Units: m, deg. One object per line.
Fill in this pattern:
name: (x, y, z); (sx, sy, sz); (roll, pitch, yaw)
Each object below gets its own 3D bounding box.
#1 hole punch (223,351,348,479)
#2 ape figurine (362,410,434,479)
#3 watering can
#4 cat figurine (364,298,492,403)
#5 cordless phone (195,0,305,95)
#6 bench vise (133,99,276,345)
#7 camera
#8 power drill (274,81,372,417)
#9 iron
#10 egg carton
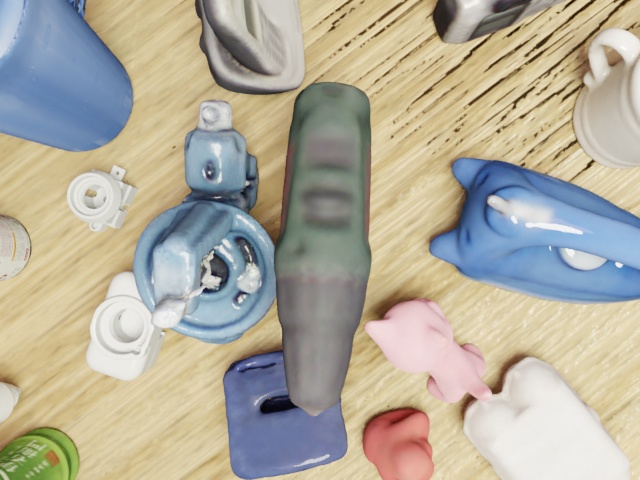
hole punch: (-0.034, 0.152, 0.519); (0.108, 0.091, 0.101); (-12, 89, 0)
ape figurine: (0.078, 0.195, 0.519); (0.076, 0.092, 0.078); (29, 89, 0)
watering can: (0.307, -0.119, 0.474); (0.173, 0.194, 0.101); (16, 89, 0)
cat figurine: (0.100, 0.098, 0.508); (0.128, 0.117, 0.067); (42, 89, 0)
cordless phone: (-0.065, -0.208, 0.477); (0.094, 0.185, 0.148); (-10, 89, 0)
bench vise: (-0.103, -0.009, 0.457); (0.121, 0.219, 0.207); (-16, 89, 0)
camera: (0.164, -0.273, 0.522); (0.143, 0.100, 0.137); (-22, 89, -1)
power drill: (0.004, 0.002, 0.463); (0.075, 0.208, 0.230); (2, 89, 0)
iron: (0.236, 0.002, 0.498); (0.258, 0.141, 0.119); (15, 89, 0)
egg carton: (0.210, 0.189, 0.531); (0.107, 0.069, 0.150); (-41, 90, -1)
